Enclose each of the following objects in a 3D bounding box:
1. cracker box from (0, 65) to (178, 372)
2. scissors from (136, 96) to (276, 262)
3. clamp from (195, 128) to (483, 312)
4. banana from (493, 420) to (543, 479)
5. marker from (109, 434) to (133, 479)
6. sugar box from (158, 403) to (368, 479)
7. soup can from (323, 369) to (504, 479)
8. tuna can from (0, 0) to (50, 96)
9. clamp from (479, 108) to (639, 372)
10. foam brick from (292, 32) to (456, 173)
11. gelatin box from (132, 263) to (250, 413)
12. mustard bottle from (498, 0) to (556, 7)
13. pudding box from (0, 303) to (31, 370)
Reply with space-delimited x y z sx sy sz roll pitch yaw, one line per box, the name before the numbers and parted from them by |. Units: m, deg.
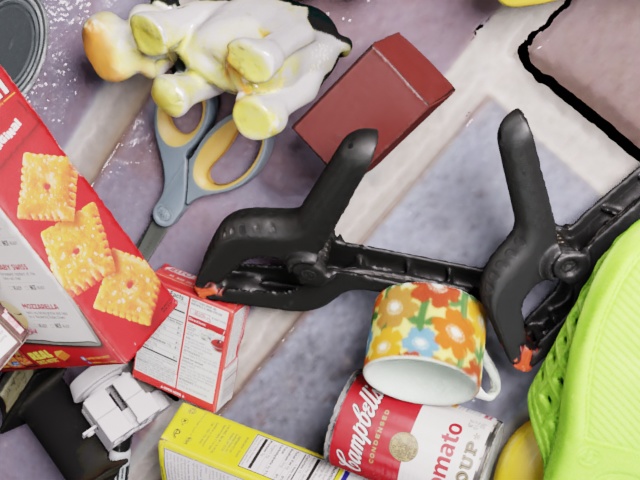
cracker box | -0.219 -0.010 0.727 0.164 0.072 0.213 -9 122 44
scissors | -0.114 -0.040 0.752 0.202 0.016 0.096 -36 89 30
clamp | -0.004 0.001 0.672 0.210 0.036 0.164 -8 139 32
banana | 0.149 0.196 0.699 0.070 0.037 0.198 -1 107 25
marker | -0.162 0.192 0.850 0.020 0.020 0.121 18 114 18
sugar box | -0.028 0.185 0.760 0.176 0.048 0.093 16 134 16
soup can | 0.062 0.133 0.701 0.102 0.068 0.068 18 114 17
tuna can | -0.225 -0.136 0.730 0.034 0.086 0.086 21 115 18
clamp | 0.131 0.000 0.617 0.120 0.039 0.172 17 116 -14
foam brick | 0.032 -0.080 0.650 0.051 0.052 0.078 49 119 2
gelatin box | -0.094 0.070 0.772 0.073 0.030 0.089 20 115 19
mustard bottle | 0.180 -0.180 0.546 0.192 0.058 0.096 -3 104 25
pudding box | -0.256 0.057 0.732 0.090 0.039 0.114 47 143 -11
